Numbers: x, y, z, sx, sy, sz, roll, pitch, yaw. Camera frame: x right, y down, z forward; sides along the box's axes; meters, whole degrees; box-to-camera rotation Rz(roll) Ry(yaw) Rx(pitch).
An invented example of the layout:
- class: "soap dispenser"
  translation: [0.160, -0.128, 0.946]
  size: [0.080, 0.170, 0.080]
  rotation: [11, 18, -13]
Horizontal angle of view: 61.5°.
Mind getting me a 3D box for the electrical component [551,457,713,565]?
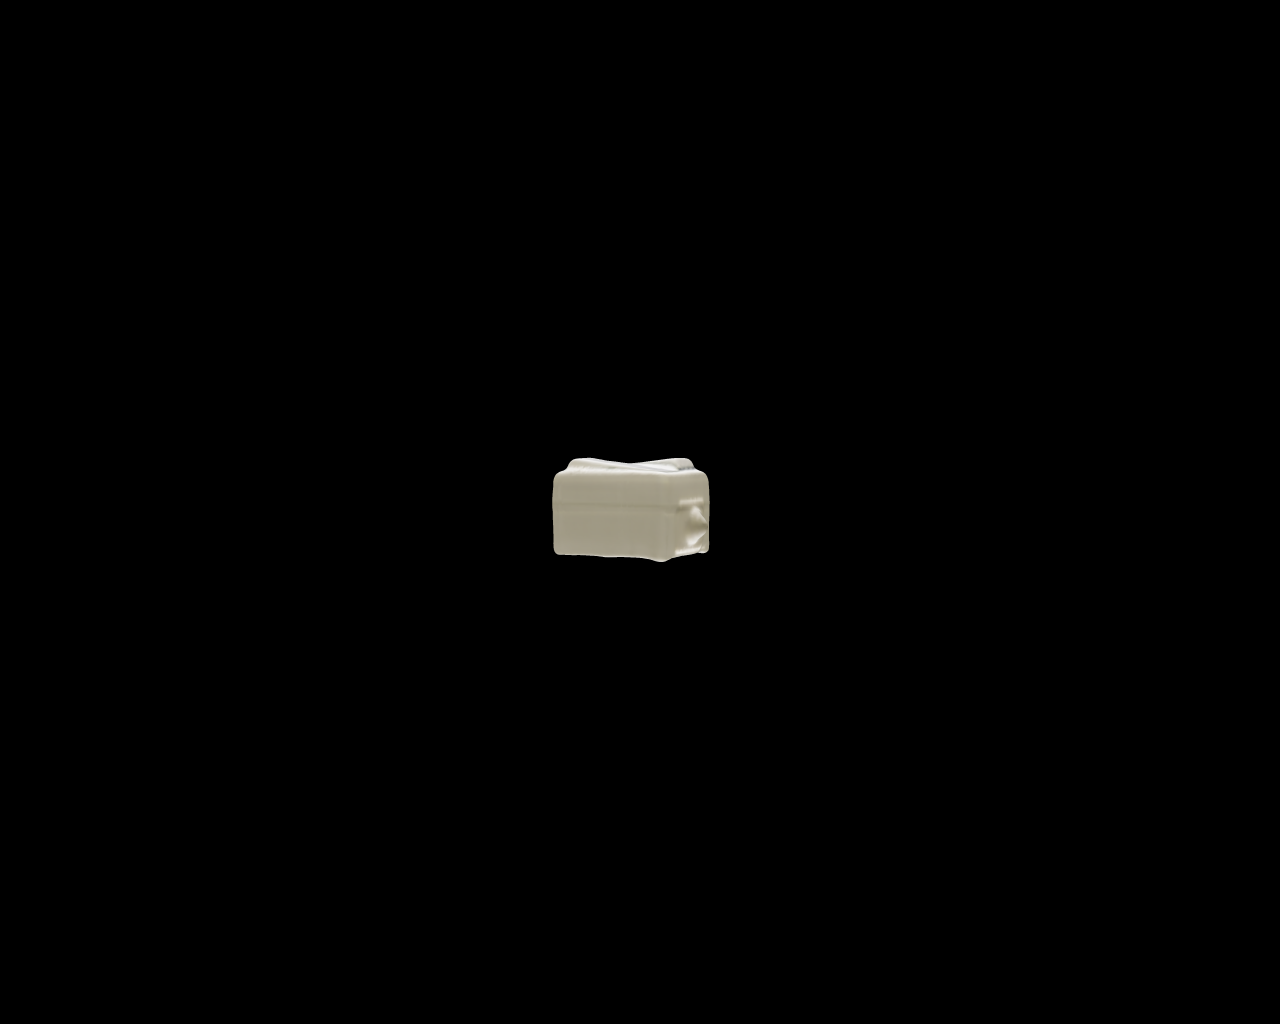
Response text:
- class: "electrical component"
  translation: [0.001, -0.003, 0.650]
  size: [0.096, 0.061, 0.062]
  rotation: [2, 4, 31]
